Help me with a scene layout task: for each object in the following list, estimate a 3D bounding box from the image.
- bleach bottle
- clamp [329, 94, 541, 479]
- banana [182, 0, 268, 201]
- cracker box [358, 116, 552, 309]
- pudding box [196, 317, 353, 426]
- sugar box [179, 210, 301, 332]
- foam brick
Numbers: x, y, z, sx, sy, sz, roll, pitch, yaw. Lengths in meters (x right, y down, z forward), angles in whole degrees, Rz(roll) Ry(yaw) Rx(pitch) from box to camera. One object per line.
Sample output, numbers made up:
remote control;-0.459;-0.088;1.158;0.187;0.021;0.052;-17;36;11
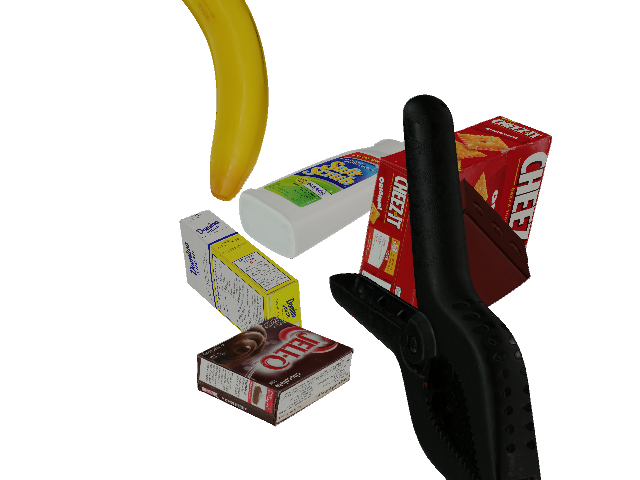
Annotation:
bleach bottle;0.026;-0.068;1.310;0.250;0.068;0.103;-31;45;-33
clamp;0.063;0.041;0.544;0.036;0.165;0.210;-5;46;-21
banana;-0.073;-0.127;0.764;0.069;0.198;0.037;-22;-13;6
cracker box;0.130;-0.016;1.019;0.072;0.164;0.213;26;31;32
pudding box;-0.039;0.111;0.928;0.090;0.039;0.113;18;26;31
sugar box;-0.087;0.045;1.157;0.048;0.093;0.176;-23;40;-26
foam brick;0.114;0.005;0.808;0.051;0.078;0.053;-38;21;23
